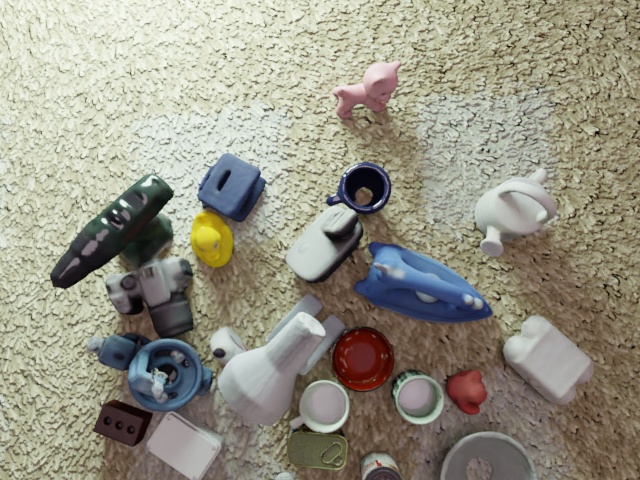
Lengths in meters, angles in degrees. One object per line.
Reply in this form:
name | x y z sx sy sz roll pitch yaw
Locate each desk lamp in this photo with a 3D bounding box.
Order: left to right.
desk lamp | -0.057 0.188 0.943 0.118 0.213 0.203 41 86 4

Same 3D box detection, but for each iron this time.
iron | 0.195 0.085 0.991 0.258 0.141 0.119 19 84 2

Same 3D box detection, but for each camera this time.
camera | -0.289 0.109 1.007 0.143 0.101 0.137 -19 85 -2

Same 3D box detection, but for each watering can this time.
watering can | 0.336 -0.049 0.978 0.101 0.194 0.173 14 84 2

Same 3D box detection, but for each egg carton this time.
egg carton | 0.403 0.214 1.015 0.150 0.069 0.107 41 86 4

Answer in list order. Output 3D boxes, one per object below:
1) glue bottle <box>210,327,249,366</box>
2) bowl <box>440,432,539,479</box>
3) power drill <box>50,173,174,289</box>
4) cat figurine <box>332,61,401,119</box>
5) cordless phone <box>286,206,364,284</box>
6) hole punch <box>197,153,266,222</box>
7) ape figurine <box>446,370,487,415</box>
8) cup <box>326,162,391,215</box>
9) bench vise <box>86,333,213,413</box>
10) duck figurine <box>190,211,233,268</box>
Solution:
glue bottle | -0.157 0.186 0.963 0.037 0.173 0.078 -44 86 -4
bowl | 0.284 0.410 0.992 0.167 0.074 0.167 0 84 0
power drill | -0.327 -0.005 0.964 0.075 0.208 0.230 39 86 4
cat figurine | 0.087 -0.278 1.039 0.128 0.117 0.067 -14 84 -1
cordless phone | 0.009 0.003 0.976 0.094 0.185 0.147 39 86 4
hole punch | -0.164 -0.095 1.033 0.101 0.091 0.109 30 85 3
ape figurine | 0.263 0.265 0.998 0.076 0.092 0.078 25 85 3
cup | 0.067 -0.081 1.030 0.118 0.095 0.092 -22 85 -2
bench vise | -0.293 0.221 0.936 0.207 0.219 0.121 4 84 0
duck figurine | -0.200 -0.004 1.026 0.077 0.086 0.104 -16 84 -2
